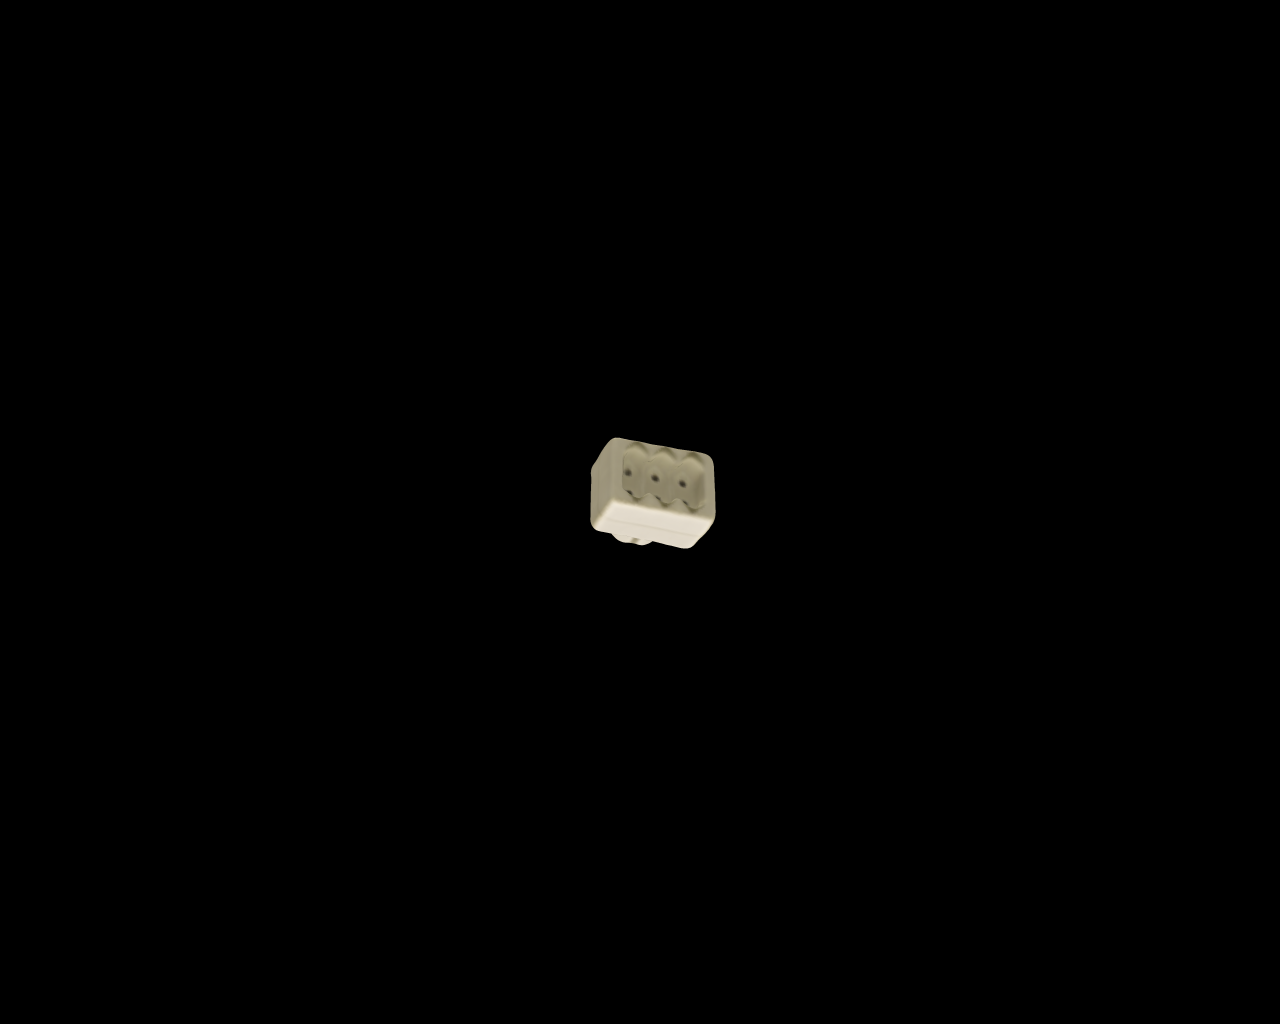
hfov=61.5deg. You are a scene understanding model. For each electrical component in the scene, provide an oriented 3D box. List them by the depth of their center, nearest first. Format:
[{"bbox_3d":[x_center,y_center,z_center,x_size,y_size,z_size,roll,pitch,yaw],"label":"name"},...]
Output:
[{"bbox_3d":[0.001,-0.003,0.650,0.066,0.047,0.076,11,-32,-18],"label":"electrical component"}]
